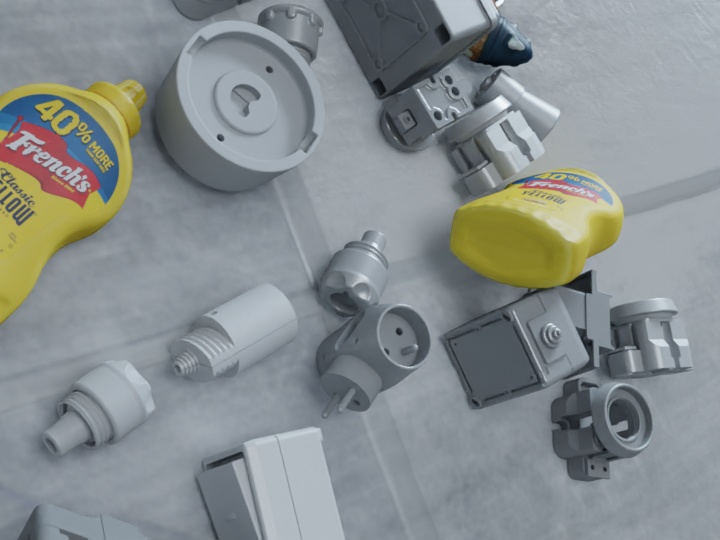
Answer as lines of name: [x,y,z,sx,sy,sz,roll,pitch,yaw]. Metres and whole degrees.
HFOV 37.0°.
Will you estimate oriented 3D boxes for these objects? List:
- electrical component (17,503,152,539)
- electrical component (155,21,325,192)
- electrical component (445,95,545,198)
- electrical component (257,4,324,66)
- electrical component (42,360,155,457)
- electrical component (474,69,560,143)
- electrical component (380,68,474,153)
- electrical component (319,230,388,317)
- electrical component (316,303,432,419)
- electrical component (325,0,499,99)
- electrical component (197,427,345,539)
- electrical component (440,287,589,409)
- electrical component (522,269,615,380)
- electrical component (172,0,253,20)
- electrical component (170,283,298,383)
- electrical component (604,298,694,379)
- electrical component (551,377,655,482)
electrical component: [-0.104,0.205,0.562,0.186,0.060,0.105,27,95,-23]
electrical component: [-0.085,-0.105,0.724,0.108,0.060,0.108,13,66,-30]
electrical component: [0.104,-0.101,0.851,0.078,0.058,0.057,-36,97,-37]
electrical component: [-0.052,-0.157,0.777,0.048,0.048,0.062,13,73,-29]
electrical component: [-0.153,0.083,0.618,0.062,0.043,0.043,-38,95,-37]
electrical component: [0.127,-0.135,0.890,0.065,0.044,0.044,38,56,-11]
electrical component: [0.047,-0.119,0.821,0.066,0.055,0.048,-33,92,-38]
electrical component: [0.000,0.000,0.752,0.043,0.043,0.062,38,54,-16]
electrical component: [0.000,0.066,0.705,0.043,0.077,0.079,44,55,-13]
electrical component: [0.035,-0.202,0.811,0.056,0.109,0.108,-27,89,-35]
electrical component: [-0.053,0.150,0.648,0.061,0.062,0.096,-7,76,-35]
electrical component: [0.118,0.054,0.776,0.061,0.096,0.061,-22,86,-38]
electrical component: [0.161,0.040,0.846,0.064,0.042,0.081,15,64,-25]
electrical component: [-0.089,-0.225,0.767,0.095,0.059,0.053,-33,92,-37]
electrical component: [-0.083,0.044,0.679,0.081,0.043,0.043,-30,90,-37]
electrical component: [0.234,0.056,0.878,0.078,0.058,0.057,2,74,-34]
electrical component: [0.186,0.118,0.823,0.058,0.057,0.078,14,65,-29]
